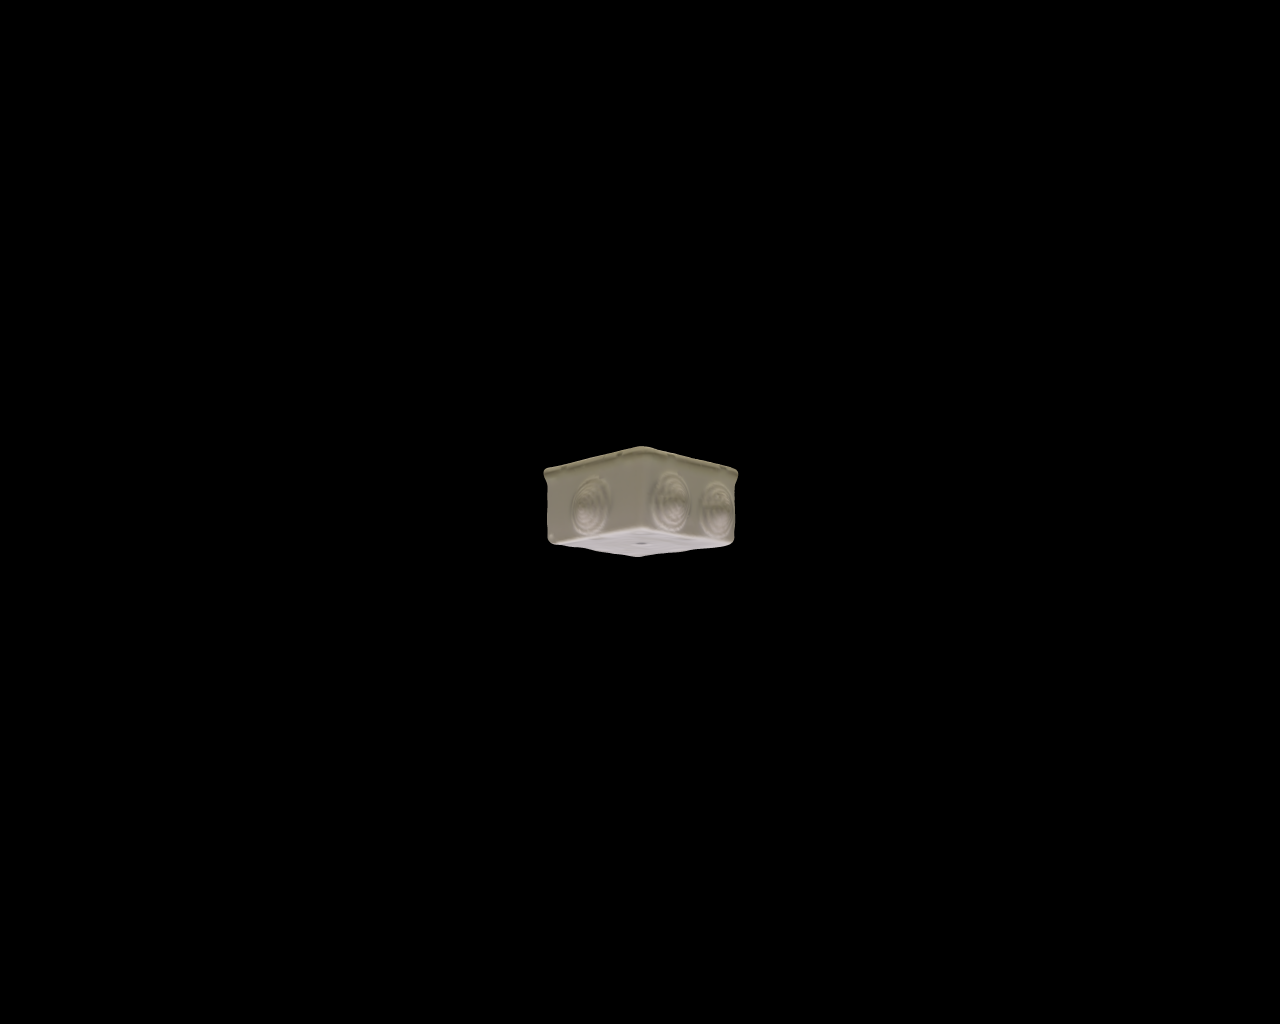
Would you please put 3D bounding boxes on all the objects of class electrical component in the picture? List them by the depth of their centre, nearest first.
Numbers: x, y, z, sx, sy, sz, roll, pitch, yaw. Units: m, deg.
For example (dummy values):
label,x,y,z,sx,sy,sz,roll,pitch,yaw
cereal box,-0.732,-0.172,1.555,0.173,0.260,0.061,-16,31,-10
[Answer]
label,x,y,z,sx,sy,sz,roll,pitch,yaw
electrical component,0.001,-0.003,0.650,0.099,0.048,0.100,-10,-14,42
